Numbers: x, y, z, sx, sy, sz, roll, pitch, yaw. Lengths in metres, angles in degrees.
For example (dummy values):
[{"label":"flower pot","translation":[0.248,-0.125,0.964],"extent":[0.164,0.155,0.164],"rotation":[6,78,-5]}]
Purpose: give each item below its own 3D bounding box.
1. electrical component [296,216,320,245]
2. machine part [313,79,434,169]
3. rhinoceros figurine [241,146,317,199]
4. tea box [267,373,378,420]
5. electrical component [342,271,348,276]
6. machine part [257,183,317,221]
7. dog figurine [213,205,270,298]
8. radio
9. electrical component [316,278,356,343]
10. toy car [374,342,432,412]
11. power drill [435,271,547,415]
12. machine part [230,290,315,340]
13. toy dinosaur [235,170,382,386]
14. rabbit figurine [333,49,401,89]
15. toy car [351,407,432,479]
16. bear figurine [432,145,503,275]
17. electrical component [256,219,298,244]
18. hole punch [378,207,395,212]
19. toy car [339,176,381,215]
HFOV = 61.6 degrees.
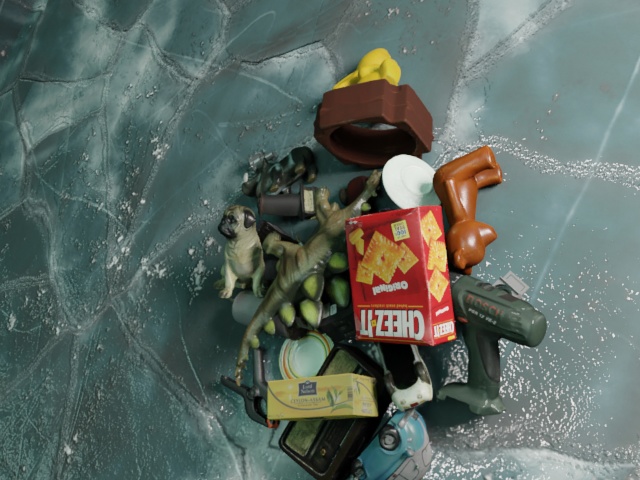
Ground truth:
[{"label":"electrical component","translation":[-0.001,-0.004,1.140],"extent":[0.102,0.045,0.078],"rotation":[-51,54,8]},{"label":"machine part","translation":[0.105,-0.221,1.048],"extent":[0.202,0.200,0.087],"rotation":[-2,71,32]},{"label":"rhinoceros figurine","translation":[-0.098,-0.149,1.234],"extent":[0.190,0.073,0.112],"rotation":[-28,62,22]},{"label":"tea box","translation":[0.004,0.273,0.925],"extent":[0.170,0.098,0.068],"rotation":[-13,67,29]},{"label":"electrical component","translation":[0.008,0.072,1.112],"extent":[0.094,0.021,0.063],"rotation":[-37,83,16]},{"label":"machine part","translation":[-0.070,-0.082,1.183],"extent":[0.139,0.039,0.084],"rotation":[-5,73,-9]},{"label":"dog figurine","translation":[-0.167,0.015,1.151],"extent":[0.172,0.121,0.190],"rotation":[-158,66,-69]},{"label":"radio","translation":[0.036,0.319,0.991],"extent":[0.131,0.073,0.229],"rotation":[31,92,36]},{"label":"electrical component","translation":[0.048,0.128,1.029],"extent":[0.134,0.058,0.115],"rotation":[-25,29,24]},{"label":"toy car","translation":[0.140,0.205,0.940],"extent":[0.073,0.056,0.202],"rotation":[-25,33,9]},{"label":"power drill","translation":[0.241,0.161,0.872],"extent":[0.232,0.086,0.207],"rotation":[14,97,44]},{"label":"machine part","translation":[-0.104,0.155,1.123],"extent":[0.243,0.079,0.079],"rotation":[8,79,41]},{"label":"toy dinosaur","translation":[-0.026,0.058,1.017],"extent":[0.471,0.105,0.199],"rotation":[-50,45,2]},{"label":"rabbit figurine","translation":[0.116,-0.333,1.153],"extent":[0.162,0.121,0.173],"rotation":[-25,48,34]},{"label":"toy car","translation":[0.131,0.361,0.902],"extent":[0.103,0.109,0.161],"rotation":[39,106,17]},{"label":"bear figurine","translation":[0.268,-0.045,0.938],"extent":[0.132,0.120,0.196],"rotation":[-20,66,22]},{"label":"electrical component","translation":[-0.115,-0.012,1.200],"extent":[0.119,0.074,0.047],"rotation":[38,97,38]},{"label":"hole punch","translation":[0.155,0.011,0.990],"extent":[0.092,0.142,0.116],"rotation":[-49,46,36]},{"label":"toy car","translation":[0.089,-0.039,1.090],"extent":[0.089,0.053,0.202],"rotation":[-22,59,30]}]
